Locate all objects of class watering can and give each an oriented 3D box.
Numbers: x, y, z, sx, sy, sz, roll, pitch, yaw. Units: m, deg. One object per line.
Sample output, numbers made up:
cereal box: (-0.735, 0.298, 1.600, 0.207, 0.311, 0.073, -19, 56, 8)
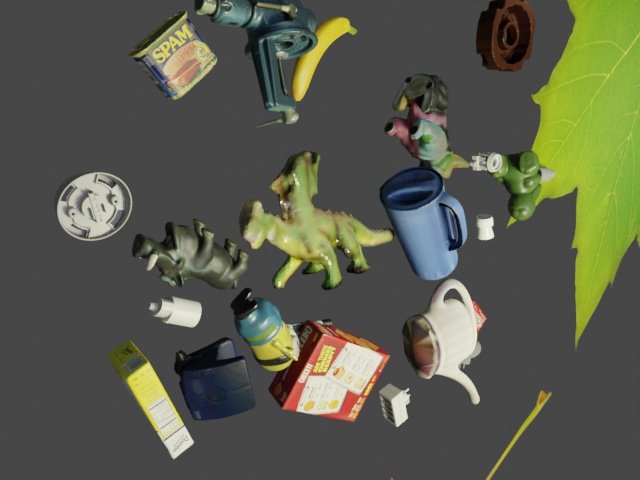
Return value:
watering can: (0.311, 0.272, 1.257, 0.226, 0.104, 0.346, -14, 98, -35)

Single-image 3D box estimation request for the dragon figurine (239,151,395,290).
dragon figurine: (0.003, -0.049, 0.965, 0.415, 0.122, 0.240, -27, 110, -46)
